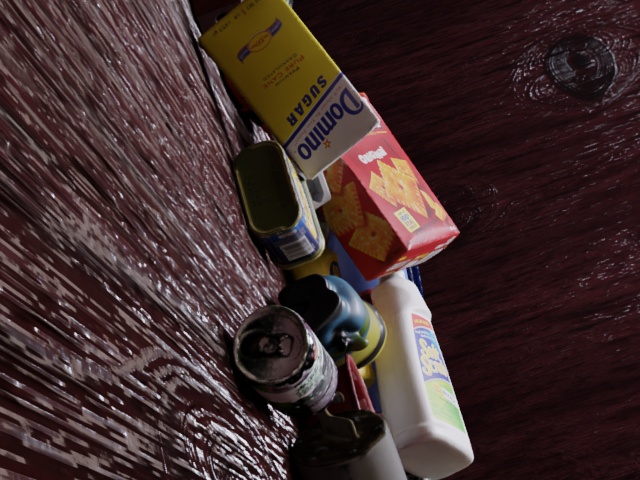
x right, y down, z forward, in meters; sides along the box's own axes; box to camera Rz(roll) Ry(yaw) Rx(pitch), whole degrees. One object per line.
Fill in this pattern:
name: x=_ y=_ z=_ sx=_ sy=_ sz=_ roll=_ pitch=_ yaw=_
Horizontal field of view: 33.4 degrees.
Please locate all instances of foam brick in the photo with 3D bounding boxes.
foam brick: x=-0.101 y=-0.236 z=1.136 sx=0.078 sy=0.053 sz=0.051 roll=65 pitch=7 yaw=-54

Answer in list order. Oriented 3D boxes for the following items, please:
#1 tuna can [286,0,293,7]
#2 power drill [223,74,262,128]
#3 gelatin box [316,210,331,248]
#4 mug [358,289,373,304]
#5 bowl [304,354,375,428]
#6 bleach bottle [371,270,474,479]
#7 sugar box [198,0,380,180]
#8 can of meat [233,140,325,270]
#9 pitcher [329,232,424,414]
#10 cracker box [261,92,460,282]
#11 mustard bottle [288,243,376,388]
tuna can: x=-0.069 y=-0.286 z=1.196 sx=0.086 sy=0.034 sz=0.086 roll=40 pitch=37 yaw=-39
power drill: x=-0.087 y=-0.230 z=1.268 sx=0.184 sy=0.057 sz=0.188 roll=57 pitch=15 yaw=-74
gelatin box: x=-0.008 y=0.002 z=1.252 sx=0.073 sy=0.030 sz=0.089 roll=-93 pitch=-169 yaw=-63
mug: x=0.039 y=0.108 z=1.276 sx=0.117 sy=0.081 sz=0.093 roll=39 pitch=32 yaw=-82
bowl: x=0.026 y=0.183 z=0.930 sx=0.162 sy=0.055 sz=0.162 roll=-19 pitch=90 yaw=-86
bleach bottle: x=0.095 y=0.128 z=1.157 sx=0.102 sy=0.068 sz=0.251 roll=35 pitch=33 yaw=-42
sugar box: x=-0.030 y=-0.154 z=1.048 sx=0.176 sy=0.093 sz=0.048 roll=50 pitch=0 yaw=-3
can of meat: x=-0.041 y=-0.034 z=1.020 sx=0.084 sy=0.057 sz=0.102 roll=58 pitch=13 yaw=-65
pitcher: x=0.073 y=0.098 z=1.409 sx=0.145 sy=0.149 sz=0.243 roll=18 pitch=57 yaw=-88
cracker box: x=0.052 y=-0.067 z=1.210 sx=0.214 sy=0.072 sz=0.163 roll=57 pitch=27 yaw=11
mustard bottle: x=0.006 y=0.072 z=1.168 sx=0.096 sy=0.058 sz=0.192 roll=52 pitch=20 yaw=-72
